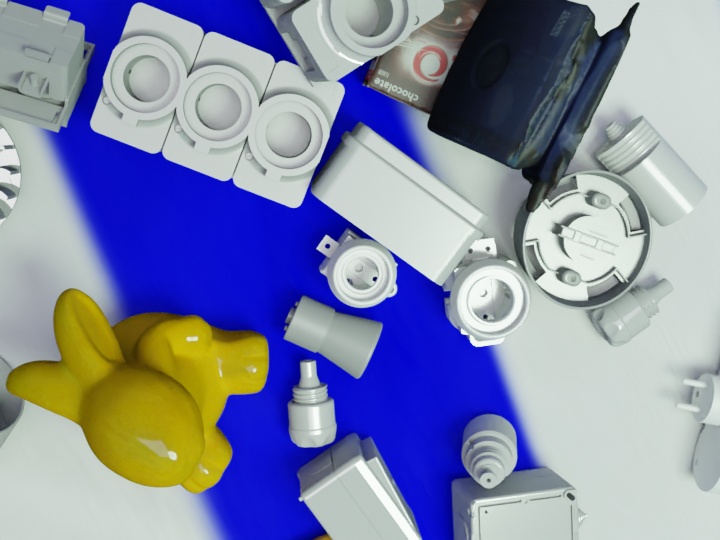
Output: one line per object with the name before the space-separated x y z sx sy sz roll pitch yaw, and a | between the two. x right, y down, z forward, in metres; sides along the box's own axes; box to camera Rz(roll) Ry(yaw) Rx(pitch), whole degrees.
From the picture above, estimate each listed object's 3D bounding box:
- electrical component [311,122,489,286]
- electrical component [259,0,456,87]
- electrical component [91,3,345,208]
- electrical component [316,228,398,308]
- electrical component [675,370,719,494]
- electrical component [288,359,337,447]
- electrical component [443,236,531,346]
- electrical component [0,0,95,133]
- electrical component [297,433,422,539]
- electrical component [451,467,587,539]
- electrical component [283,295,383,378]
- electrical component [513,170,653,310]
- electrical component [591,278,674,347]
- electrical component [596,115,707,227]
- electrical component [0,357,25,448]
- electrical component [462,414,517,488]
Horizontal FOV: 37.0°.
electrical component | 0.027 -0.048 0.746 0.113 0.078 0.057 35 97 -8
electrical component | 0.025 -0.211 0.680 0.186 0.060 0.105 -35 106 -8
electrical component | -0.096 -0.111 0.736 0.150 0.061 0.089 21 96 -7
electrical component | 0.000 0.000 0.762 0.066 0.055 0.048 35 94 -8
electrical component | 0.271 0.098 0.798 0.074 0.052 0.138 12 97 -6
electrical component | -0.036 0.096 0.783 0.035 0.035 0.061 -4 96 -4
electrical component | 0.090 0.018 0.771 0.058 0.057 0.078 -7 98 -3
electrical component | -0.247 -0.147 0.712 0.121 0.063 0.078 16 56 -6
electrical component | 0.006 0.174 0.783 0.061 0.061 0.096 -35 99 1
electrical component | 0.119 0.185 0.798 0.096 0.061 0.061 -5 98 -12
electrical component | -0.022 0.045 0.775 0.065 0.044 0.044 24 95 -3
electrical component | 0.158 -0.023 0.766 0.099 0.064 0.099 -1 98 -4
electrical component | 0.203 0.028 0.792 0.061 0.035 0.035 -35 99 -2
electrical component | 0.206 -0.075 0.774 0.043 0.043 0.081 -44 99 2
electrical component | -0.284 0.092 0.734 0.099 0.099 0.064 28 101 -8
electrical component | 0.094 0.135 0.780 0.040 0.078 0.040 2 106 7
